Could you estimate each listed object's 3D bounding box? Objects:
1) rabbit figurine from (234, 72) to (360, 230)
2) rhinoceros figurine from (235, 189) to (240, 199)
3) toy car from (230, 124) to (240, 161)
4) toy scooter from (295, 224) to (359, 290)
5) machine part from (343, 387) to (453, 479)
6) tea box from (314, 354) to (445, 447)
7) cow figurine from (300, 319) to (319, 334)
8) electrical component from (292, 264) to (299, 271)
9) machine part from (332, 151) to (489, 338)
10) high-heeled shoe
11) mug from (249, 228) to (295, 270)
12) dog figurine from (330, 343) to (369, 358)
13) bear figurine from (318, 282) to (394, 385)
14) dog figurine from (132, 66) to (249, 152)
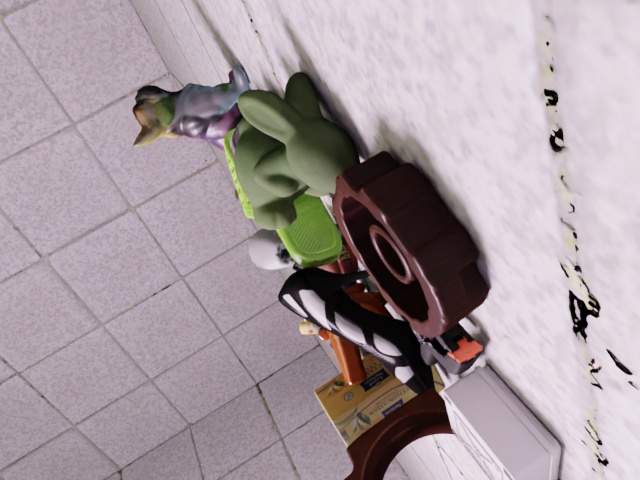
[{"bbox_3d":[-0.017,-0.100,0.594,0.170,0.121,0.159,6,121,57],"label":"rabbit figurine"},{"bbox_3d":[-0.095,-0.111,0.960,0.190,0.112,0.073,15,111,60],"label":"rhinoceros figurine"},{"bbox_3d":[-0.073,-0.127,0.751,0.162,0.103,0.109,52,169,30],"label":"toy car"},{"bbox_3d":[-0.002,-0.003,0.865,0.184,0.075,0.135,28,127,59],"label":"toy scooter"},{"bbox_3d":[0.141,0.295,0.623,0.201,0.201,0.087,51,172,42],"label":"machine part"},{"bbox_3d":[0.087,0.225,0.807,0.068,0.170,0.098,62,170,-15],"label":"tea box"},{"bbox_3d":[0.006,0.137,1.131,0.167,0.068,0.098,-23,-75,-64],"label":"cow figurine"},{"bbox_3d":[0.003,0.047,0.991,0.075,0.048,0.119,27,165,-15],"label":"electrical component"},{"bbox_3d":[0.077,0.005,0.488,0.179,0.056,0.179,56,171,14],"label":"machine part"},{"bbox_3d":[0.051,0.138,0.733,0.248,0.145,0.086,61,-153,-13],"label":"high-heeled shoe"},{"bbox_3d":[-0.081,0.007,1.023,0.107,0.081,0.109,12,103,63],"label":"mug"},{"bbox_3d":[0.114,0.223,0.906,0.121,0.172,0.190,-5,-100,-66],"label":"dog figurine"},{"bbox_3d":[0.054,0.136,0.856,0.132,0.120,0.196,61,173,3],"label":"bear figurine"},{"bbox_3d":[-0.208,-0.195,0.920,0.191,0.219,0.109,63,174,-22],"label":"dog figurine"}]
